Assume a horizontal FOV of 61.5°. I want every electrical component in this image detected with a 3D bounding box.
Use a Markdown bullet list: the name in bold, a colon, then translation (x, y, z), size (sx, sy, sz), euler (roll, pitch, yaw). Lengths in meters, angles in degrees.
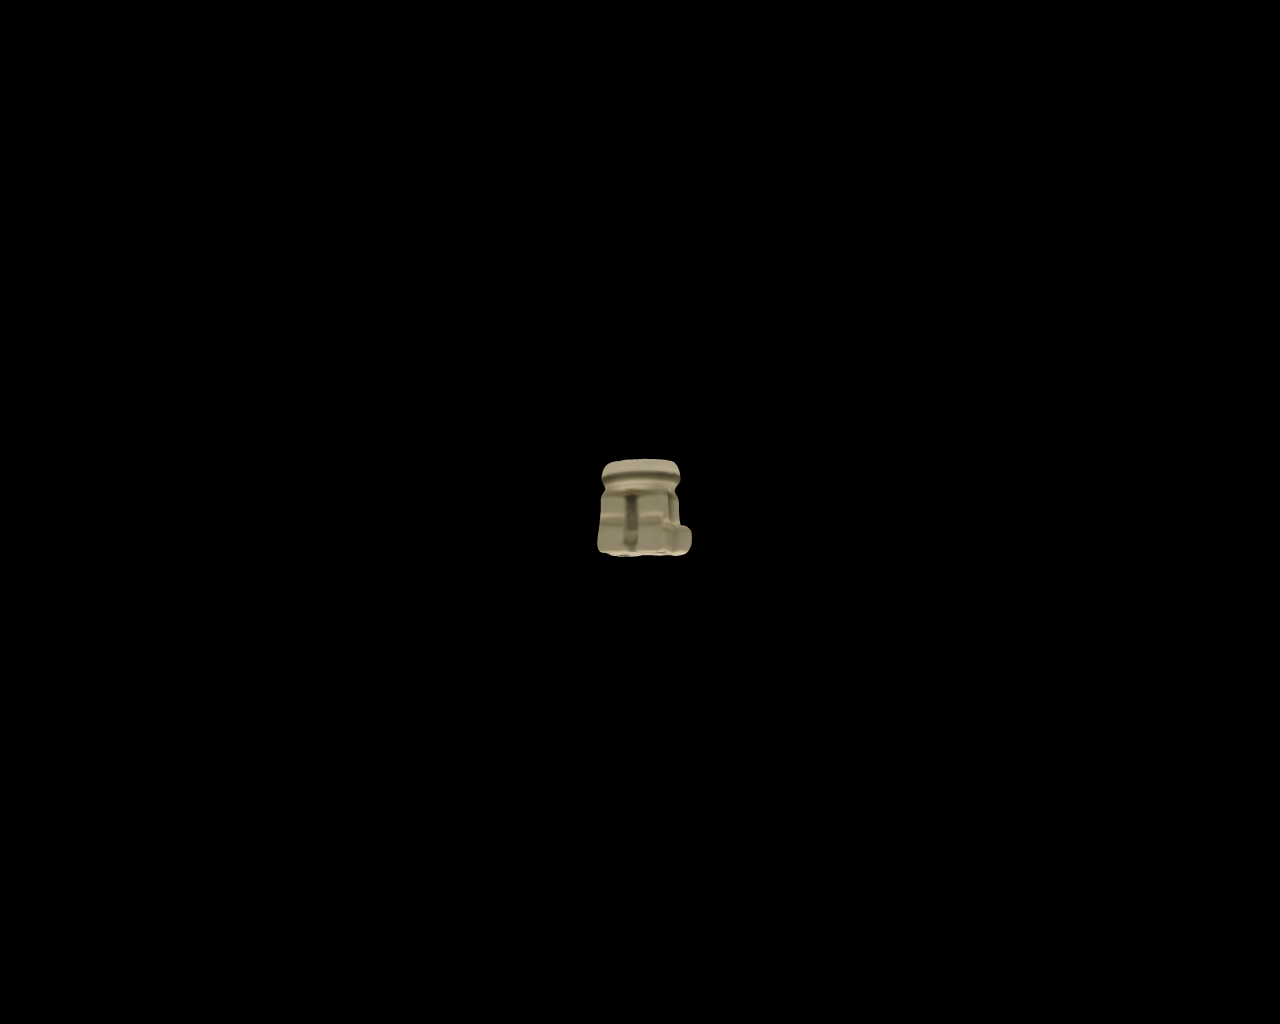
- **electrical component**: translation (0.001, -0.003, 0.650), size (0.066, 0.055, 0.048), euler (-2, -7, 18)
